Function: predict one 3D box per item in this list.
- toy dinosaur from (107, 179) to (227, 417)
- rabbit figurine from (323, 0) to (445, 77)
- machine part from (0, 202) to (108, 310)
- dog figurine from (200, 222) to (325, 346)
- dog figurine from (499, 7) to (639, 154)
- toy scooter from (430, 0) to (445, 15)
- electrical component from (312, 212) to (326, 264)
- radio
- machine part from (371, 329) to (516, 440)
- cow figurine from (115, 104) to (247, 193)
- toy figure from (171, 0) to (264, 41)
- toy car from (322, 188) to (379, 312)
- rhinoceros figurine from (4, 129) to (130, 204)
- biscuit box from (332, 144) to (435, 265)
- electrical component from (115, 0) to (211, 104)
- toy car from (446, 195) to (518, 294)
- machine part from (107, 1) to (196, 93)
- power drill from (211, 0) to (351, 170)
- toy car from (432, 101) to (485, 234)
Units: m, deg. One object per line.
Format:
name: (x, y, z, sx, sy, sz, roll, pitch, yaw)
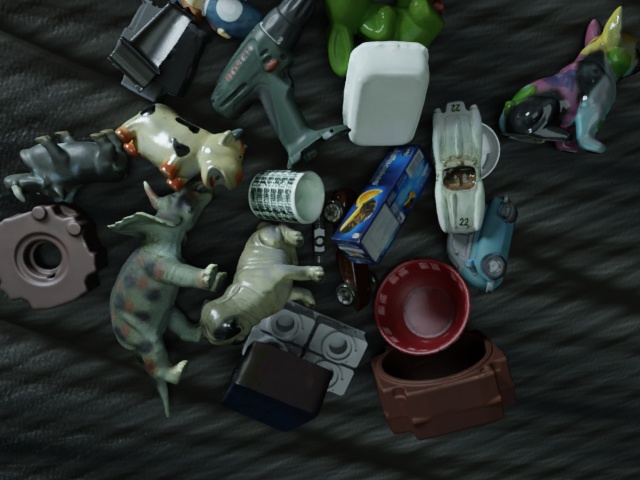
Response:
toy dinosaur: (-0.270, 0.096, 0.866, 0.192, 0.131, 0.404, 24, 103, 6)
rabbit figurine: (0.070, -0.326, 0.806, 0.170, 0.121, 0.159, 30, 119, -22)
machine part: (-0.441, 0.027, 0.871, 0.179, 0.056, 0.179, 0, 101, -2)
dog figurine: (-0.113, 0.060, 0.822, 0.190, 0.172, 0.121, -19, 138, -28)
dog figurine: (0.396, -0.251, 0.840, 0.192, 0.108, 0.219, 14, 95, -2)
toy scooter: (0.163, -0.423, 0.813, 0.184, 0.075, 0.135, 16, 99, -10)
electrical component: (-0.002, -0.003, 0.882, 0.021, 0.063, 0.094, 0, 101, -3)
radio: (-0.076, 0.235, 0.843, 0.131, 0.229, 0.073, 25, 60, -4)
machine part: (0.190, 0.219, 0.860, 0.201, 0.201, 0.087, -16, 100, 1)
cow figurine: (-0.198, -0.141, 0.824, 0.195, 0.085, 0.127, 35, 76, 13)
toy figure: (-0.162, -0.355, 0.819, 0.154, 0.057, 0.064, 23, 59, -5)
toy car: (0.048, 0.016, 0.878, 0.053, 0.089, 0.202, -1, 104, 31)
rhinoceros figurine: (-0.396, -0.114, 0.845, 0.190, 0.073, 0.112, -11, 111, -2)
biscuit box: (0.101, -0.058, 0.830, 0.059, 0.063, 0.202, 50, 62, -33)
electrical component: (-0.247, -0.281, 0.826, 0.115, 0.058, 0.134, 27, 97, -5)
toy car: (0.259, 0.003, 0.879, 0.103, 0.109, 0.161, 10, 91, 13)
machine part: (-0.239, -0.287, 0.778, 0.139, 0.039, 0.084, -43, 94, 6)
power drill: (-0.043, -0.224, 0.796, 0.232, 0.086, 0.207, -35, 95, 24)
toy car: (0.212, -0.109, 0.823, 0.074, 0.056, 0.201, -3, 100, 11)
